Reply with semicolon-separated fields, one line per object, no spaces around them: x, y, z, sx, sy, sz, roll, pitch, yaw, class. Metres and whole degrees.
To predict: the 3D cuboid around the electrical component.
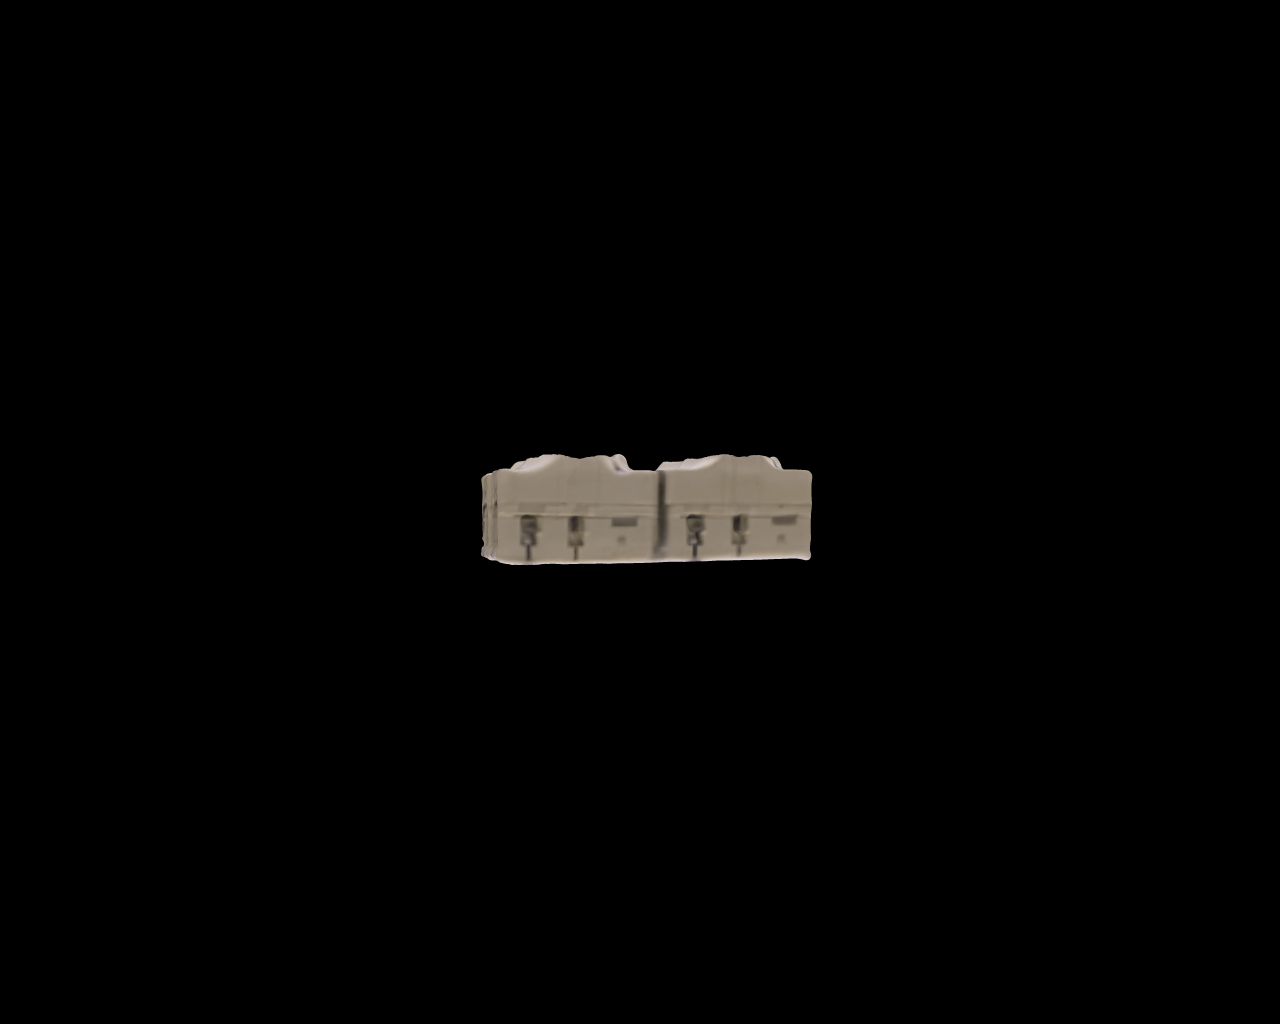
0.001;-0.003;0.650;0.186;0.060;0.105;0;0;-13;electrical component
